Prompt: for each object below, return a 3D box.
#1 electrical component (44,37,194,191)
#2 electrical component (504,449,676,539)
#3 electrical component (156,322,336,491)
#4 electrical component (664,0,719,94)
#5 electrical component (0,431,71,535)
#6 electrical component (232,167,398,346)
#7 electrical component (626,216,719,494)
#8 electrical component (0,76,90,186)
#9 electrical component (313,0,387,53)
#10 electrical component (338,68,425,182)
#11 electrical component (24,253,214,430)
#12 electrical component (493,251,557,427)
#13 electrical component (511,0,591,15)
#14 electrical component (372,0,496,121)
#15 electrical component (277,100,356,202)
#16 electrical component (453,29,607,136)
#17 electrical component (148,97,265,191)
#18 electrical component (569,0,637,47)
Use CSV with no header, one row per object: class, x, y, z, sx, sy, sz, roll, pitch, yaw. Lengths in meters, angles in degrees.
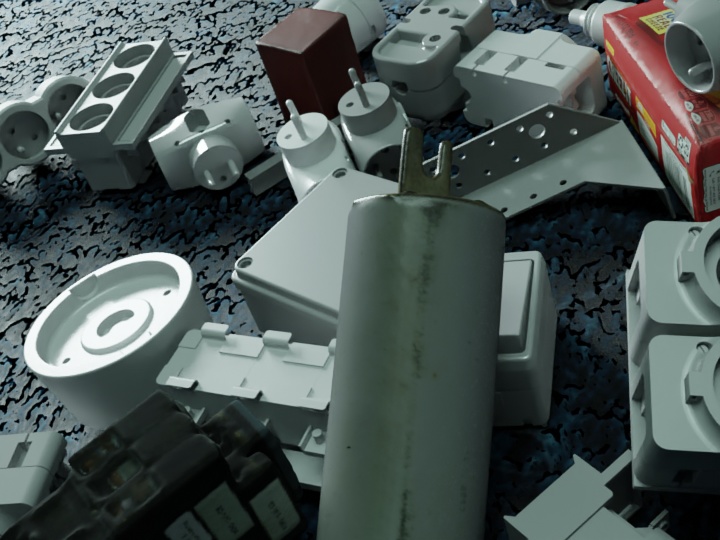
electrical component,-0.183,-0.122,0.851,0.079,0.063,0.121,-1,44,22
electrical component,0.104,0.124,0.472,0.081,0.042,0.064,-37,44,-18
electrical component,-0.043,0.071,0.575,0.121,0.063,0.078,5,46,27
electrical component,0.207,-0.144,0.614,0.077,0.043,0.079,-28,42,-10
electrical component,-0.202,0.128,0.586,0.089,0.050,0.055,-7,41,16
electrical component,0.000,0.000,0.642,0.109,0.056,0.108,21,54,38
electrical component,0.213,0.038,0.452,0.186,0.060,0.105,3,62,5
electrical component,-0.284,-0.115,0.894,0.138,0.052,0.074,-34,23,-16
electrical component,-0.014,-0.201,0.877,0.055,0.055,0.047,24,60,40
electrical component,0.009,-0.101,0.734,0.044,0.079,0.077,-23,40,3
electrical component,-0.136,0.047,0.639,0.108,0.060,0.108,-17,34,12
electrical component,0.069,0.030,0.577,0.062,0.061,0.096,-4,42,18
electrical component,0.138,-0.235,0.860,0.079,0.043,0.077,-18,40,3
electrical component,0.058,-0.155,0.791,0.054,0.059,0.095,18,53,36
electrical component,-0.032,-0.079,0.727,0.043,0.079,0.077,-24,40,4
electrical component,0.120,-0.129,0.743,0.089,0.050,0.056,22,55,39
electrical component,-0.109,-0.085,0.793,0.077,0.043,0.079,-25,40,-5
electrical component,0.181,-0.181,0.789,0.035,0.035,0.061,-40,41,-22
